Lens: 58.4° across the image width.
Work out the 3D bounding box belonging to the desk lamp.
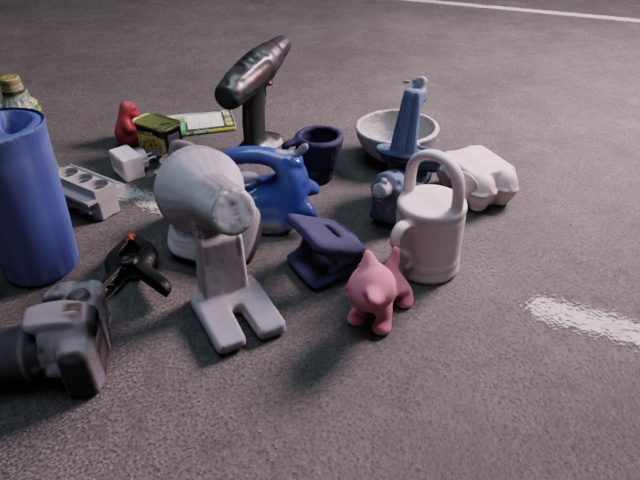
[{"bbox_3d":[-0.129,0.000,0.754,0.118,0.214,0.202,-19,39,-23],"label":"desk lamp"}]

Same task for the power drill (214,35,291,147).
[{"bbox_3d":[-0.124,-0.288,1.169,0.075,0.209,0.230,16,39,23],"label":"power drill"}]

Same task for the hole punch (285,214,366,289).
[{"bbox_3d":[0.008,0.003,0.853,0.101,0.091,0.108,-19,39,-24],"label":"hole punch"}]

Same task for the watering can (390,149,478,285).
[{"bbox_3d":[0.163,-0.045,0.827,0.100,0.194,0.173,13,38,20],"label":"watering can"}]

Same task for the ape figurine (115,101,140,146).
[{"bbox_3d":[-0.404,-0.252,1.226,0.076,0.092,0.077,-7,35,-8],"label":"ape figurine"}]

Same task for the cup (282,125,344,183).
[{"bbox_3d":[-0.013,-0.153,1.073,0.118,0.095,0.091,-13,37,-17],"label":"cup"}]

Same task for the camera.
[{"bbox_3d":[-0.333,0.115,0.694,0.137,0.101,0.143,-8,36,-10],"label":"camera"}]

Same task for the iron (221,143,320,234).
[{"bbox_3d":[-0.132,-0.097,0.955,0.258,0.141,0.118,0,35,2],"label":"iron"}]

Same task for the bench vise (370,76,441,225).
[{"bbox_3d":[0.150,-0.144,0.946,0.121,0.220,0.207,5,35,8],"label":"bench vise"}]

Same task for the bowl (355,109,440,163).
[{"bbox_3d":[0.153,-0.198,1.150,0.167,0.075,0.167,-1,35,1],"label":"bowl"}]

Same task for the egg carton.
[{"bbox_3d":[0.282,-0.115,1.033,0.107,0.069,0.150,-15,37,-19],"label":"egg carton"}]

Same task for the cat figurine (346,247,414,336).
[{"bbox_3d":[0.076,0.058,0.749,0.067,0.118,0.128,18,39,25],"label":"cat figurine"}]

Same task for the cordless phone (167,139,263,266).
[{"bbox_3d":[-0.163,-0.055,0.857,0.147,0.185,0.094,10,36,15],"label":"cordless phone"}]
